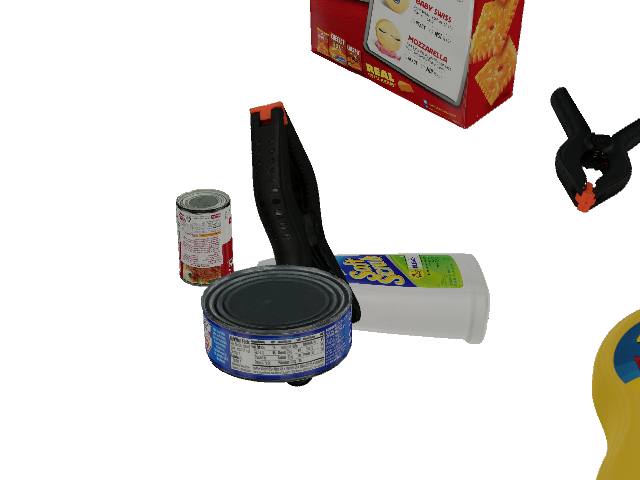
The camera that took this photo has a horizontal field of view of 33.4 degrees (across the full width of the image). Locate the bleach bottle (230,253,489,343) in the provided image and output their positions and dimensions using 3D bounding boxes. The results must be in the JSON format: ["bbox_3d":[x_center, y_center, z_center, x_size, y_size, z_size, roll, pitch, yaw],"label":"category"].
[{"bbox_3d":[0.035,0.053,1.066,0.250,0.068,0.102,1,29,-5],"label":"bleach bottle"}]

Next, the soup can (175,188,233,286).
[{"bbox_3d":[-0.142,-0.004,1.305,0.068,0.102,0.068,0,26,0],"label":"soup can"}]

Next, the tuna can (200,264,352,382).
[{"bbox_3d":[-0.024,0.046,0.608,0.086,0.034,0.086,-1,23,0],"label":"tuna can"}]

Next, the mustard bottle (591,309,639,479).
[{"bbox_3d":[0.185,0.084,0.533,0.096,0.058,0.191,5,40,11],"label":"mustard bottle"}]

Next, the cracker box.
[{"bbox_3d":[0.070,-0.212,0.786,0.164,0.214,0.072,33,52,31],"label":"cracker box"}]

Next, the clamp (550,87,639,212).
[{"bbox_3d":[0.286,-0.102,1.142,0.120,0.039,0.171,18,47,19],"label":"clamp"}]

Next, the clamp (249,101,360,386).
[{"bbox_3d":[-0.015,-0.004,0.846,0.036,0.210,0.164,-11,3,18],"label":"clamp"}]
